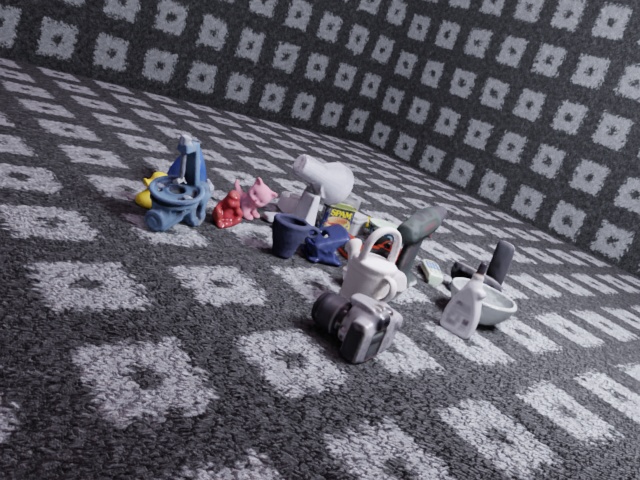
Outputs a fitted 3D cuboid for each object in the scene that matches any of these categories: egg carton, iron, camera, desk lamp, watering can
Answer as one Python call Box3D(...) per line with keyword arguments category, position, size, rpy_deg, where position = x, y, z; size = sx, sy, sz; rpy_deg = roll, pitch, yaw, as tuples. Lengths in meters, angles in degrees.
Box3D(category="egg carton", position=(0.128, 0.092, 1.332), size=(0.151, 0.069, 0.107), rpy_deg=(4, 23, -42))
Box3D(category="iron", position=(-0.338, -0.175, 1.516), size=(0.119, 0.141, 0.257), rpy_deg=(13, 18, -21))
Box3D(category="camera", position=(0.065, 0.141, 1.052), size=(0.136, 0.101, 0.144), rpy_deg=(29, 19, 28))
Box3D(category="desk lamp", position=(-0.025, -0.127, 1.595), size=(0.204, 0.213, 0.117), rpy_deg=(4, 23, -41))
Box3D(category="watering can", position=(0.105, 0.058, 1.197), size=(0.172, 0.194, 0.101), rpy_deg=(30, 19, 30))

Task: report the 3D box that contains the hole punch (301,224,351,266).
Box3D(category="hole punch", position=(0.013, 0.005, 1.436), size=(0.101, 0.091, 0.108), rpy_deg=(12, 18, -23))

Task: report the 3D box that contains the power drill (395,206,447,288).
Box3D(category="power drill", position=(0.244, 0.012, 1.472), size=(0.075, 0.208, 0.230), rpy_deg=(27, 18, 24))

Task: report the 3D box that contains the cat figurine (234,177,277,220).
Box3D(category="cat figurine", position=(-0.186, -0.121, 1.558), size=(0.127, 0.118, 0.067), rpy_deg=(25, 18, 18))

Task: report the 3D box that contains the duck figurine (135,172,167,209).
Box3D(category="duck figurine", position=(-0.388, -0.122, 1.390), size=(0.105, 0.086, 0.077), rpy_deg=(4, 23, -43))

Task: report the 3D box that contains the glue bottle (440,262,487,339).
Box3D(category="glue bottle", position=(0.331, 0.129, 1.266), size=(0.077, 0.173, 0.037), rpy_deg=(30, 20, 32))

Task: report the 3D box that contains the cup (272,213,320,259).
Box3D(category="cup", position=(-0.066, -0.003, 1.366), size=(0.118, 0.095, 0.091), rpy_deg=(14, 18, -20))

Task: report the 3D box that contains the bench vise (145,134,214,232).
Box3D(category="bench vise", position=(-0.308, -0.137, 1.296), size=(0.121, 0.220, 0.207), rpy_deg=(19, 17, -3))

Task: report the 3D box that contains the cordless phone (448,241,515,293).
Box3D(category="cordless phone", position=(0.437, 0.074, 1.538), size=(0.147, 0.185, 0.094), rpy_deg=(30, 20, 32))

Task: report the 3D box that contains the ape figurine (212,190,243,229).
Box3D(category="ape figurine", position=(-0.227, -0.080, 1.430), size=(0.078, 0.092, 0.076), rpy_deg=(13, 18, -20))

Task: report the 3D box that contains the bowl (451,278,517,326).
Box3D(category="bowl", position=(0.388, 0.161, 1.401), size=(0.167, 0.075, 0.167), rpy_deg=(18, 17, -5))
